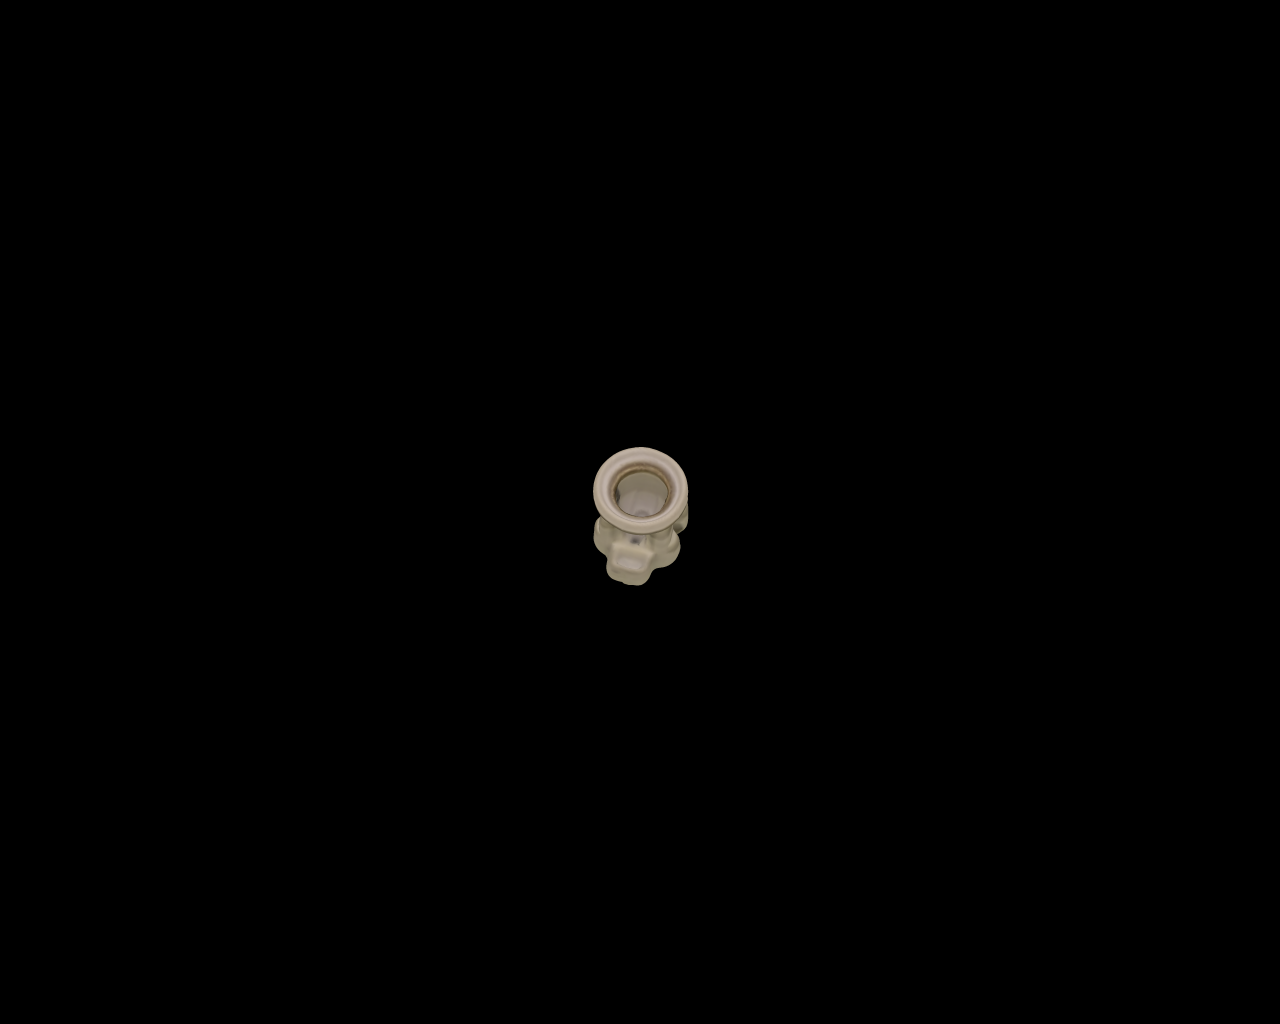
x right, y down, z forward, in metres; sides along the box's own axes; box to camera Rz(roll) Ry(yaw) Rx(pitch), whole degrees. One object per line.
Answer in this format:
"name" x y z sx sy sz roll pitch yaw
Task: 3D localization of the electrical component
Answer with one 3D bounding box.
"electrical component" 0.001 -0.003 0.650 0.058 0.078 0.056 13 -28 7
